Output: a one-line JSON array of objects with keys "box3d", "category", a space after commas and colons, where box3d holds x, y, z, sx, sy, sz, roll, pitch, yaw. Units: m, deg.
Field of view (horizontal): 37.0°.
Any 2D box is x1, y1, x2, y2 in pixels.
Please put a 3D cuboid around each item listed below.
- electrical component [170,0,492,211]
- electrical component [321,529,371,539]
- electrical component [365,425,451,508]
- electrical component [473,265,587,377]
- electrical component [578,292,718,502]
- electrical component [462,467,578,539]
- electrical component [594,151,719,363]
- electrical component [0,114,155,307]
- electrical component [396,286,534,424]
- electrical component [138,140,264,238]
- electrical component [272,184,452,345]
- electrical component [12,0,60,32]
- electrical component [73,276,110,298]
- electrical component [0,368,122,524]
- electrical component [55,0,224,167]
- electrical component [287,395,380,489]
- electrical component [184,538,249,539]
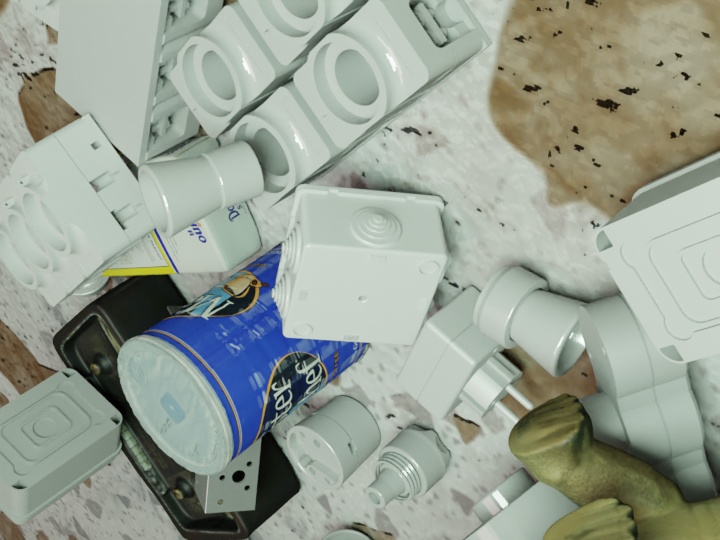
[{"box3d": [-0.029, -0.117, 0.610, 0.105, 0.060, 0.186, 56, 143, -2], "category": "electrical component"}, {"box3d": [-0.012, 0.248, 0.873, 0.078, 0.058, 0.057, 34, 141, 25], "category": "electrical component"}, {"box3d": [0.029, 0.139, 0.741, 0.043, 0.062, 0.043, 27, 134, 31], "category": "electrical component"}, {"box3d": [0.097, 0.027, 0.599, 0.055, 0.045, 0.045, 30, 136, 28], "category": "electrical component"}, {"box3d": [0.135, 0.080, 0.563, 0.052, 0.074, 0.138, -108, 0, -68], "category": "electrical component"}, {"box3d": [0.101, 0.154, 0.644, 0.060, 0.108, 0.108, 52, 143, 14], "category": "electrical component"}, {"box3d": [0.173, -0.014, 0.477, 0.113, 0.057, 0.078, -27, 97, 52], "category": "electrical component"}, {"box3d": [-0.214, -0.036, 0.775, 0.089, 0.062, 0.150, 55, 148, -5], "category": "electrical component"}, {"box3d": [0.072, 0.063, 0.650, 0.077, 0.047, 0.065, 41, 141, 16], "category": "electrical component"}, {"box3d": [-0.089, -0.049, 0.618, 0.044, 0.065, 0.044, 47, 149, 40], "category": "electrical component"}, {"box3d": [0.000, 0.000, 0.639, 0.099, 0.100, 0.048, 107, 163, -46], "category": "electrical component"}, {"box3d": [-0.233, -0.237, 0.734, 0.150, 0.062, 0.089, 35, 138, 24], "category": "electrical component"}, {"box3d": [-0.241, -0.007, 0.920, 0.048, 0.066, 0.055, 35, 158, 20], "category": "electrical component"}, {"box3d": [-0.263, 0.146, 0.896, 0.078, 0.113, 0.057, 39, 139, 19], "category": "electrical component"}, {"box3d": [-0.142, -0.157, 0.698, 0.089, 0.062, 0.150, 41, 140, 17], "category": "electrical component"}, {"box3d": [-0.018, 0.126, 0.793, 0.055, 0.047, 0.055, 27, 135, 31], "category": "electrical component"}, {"box3d": [-0.132, 0.257, 1.015, 0.079, 0.044, 0.077, 13, 126, 41], "category": "electrical component"}]
